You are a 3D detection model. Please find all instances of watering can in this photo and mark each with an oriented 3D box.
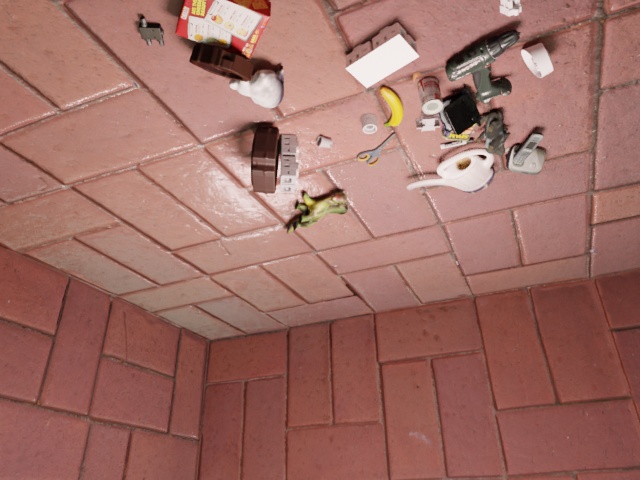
[{"bbox_3d":[0.527,-0.249,2.000,0.222,0.106,0.343,25,141,-39],"label":"watering can"}]

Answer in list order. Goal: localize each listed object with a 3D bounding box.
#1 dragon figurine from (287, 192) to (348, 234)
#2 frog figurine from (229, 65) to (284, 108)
[{"bbox_3d":[0.007,-0.113,2.245,0.243,0.124,0.404,-1,162,-18],"label":"dragon figurine"},{"bbox_3d":[-0.192,-0.463,1.565,0.160,0.123,0.136,-6,172,-16],"label":"frog figurine"}]
